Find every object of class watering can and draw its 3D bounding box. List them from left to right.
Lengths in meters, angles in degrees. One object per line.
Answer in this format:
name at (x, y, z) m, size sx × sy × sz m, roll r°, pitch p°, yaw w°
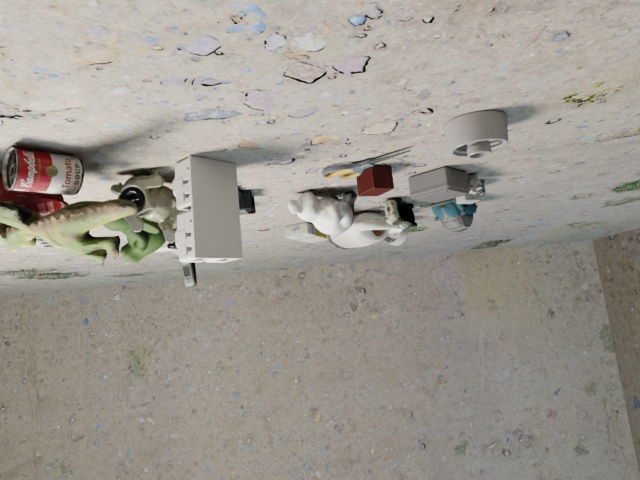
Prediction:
watering can at (0.098, -0.031, 1.622) m, size 0.348 × 0.105 × 0.222 m, roll -1°, pitch 171°, yaw -33°

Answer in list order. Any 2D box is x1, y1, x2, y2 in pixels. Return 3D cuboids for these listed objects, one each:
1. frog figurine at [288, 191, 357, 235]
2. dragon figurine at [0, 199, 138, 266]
frog figurine at (0.004, -0.065, 1.296) m, size 0.160 × 0.121 × 0.138 m, roll -13°, pitch -163°, yaw -38°
dragon figurine at (-0.473, -0.033, 0.875) m, size 0.242 × 0.124 × 0.406 m, roll 8°, pitch 163°, yaw -32°
